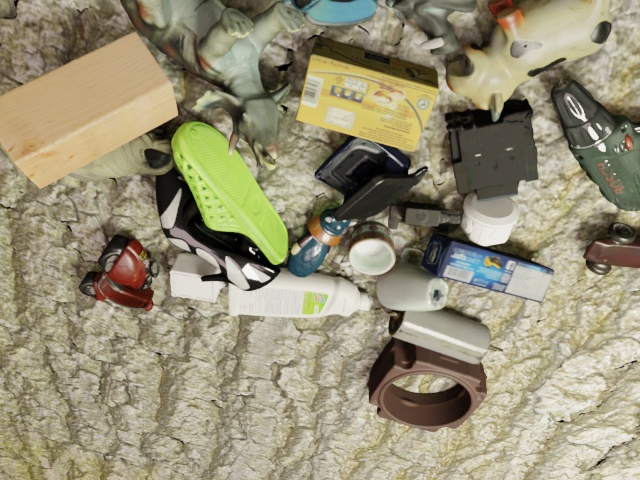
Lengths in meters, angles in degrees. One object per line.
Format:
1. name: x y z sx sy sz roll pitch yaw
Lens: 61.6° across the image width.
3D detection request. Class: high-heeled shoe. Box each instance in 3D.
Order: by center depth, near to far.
1. high-heeled shoe: -0.163 -0.022 0.861 0.145 0.086 0.248 -10 116 17

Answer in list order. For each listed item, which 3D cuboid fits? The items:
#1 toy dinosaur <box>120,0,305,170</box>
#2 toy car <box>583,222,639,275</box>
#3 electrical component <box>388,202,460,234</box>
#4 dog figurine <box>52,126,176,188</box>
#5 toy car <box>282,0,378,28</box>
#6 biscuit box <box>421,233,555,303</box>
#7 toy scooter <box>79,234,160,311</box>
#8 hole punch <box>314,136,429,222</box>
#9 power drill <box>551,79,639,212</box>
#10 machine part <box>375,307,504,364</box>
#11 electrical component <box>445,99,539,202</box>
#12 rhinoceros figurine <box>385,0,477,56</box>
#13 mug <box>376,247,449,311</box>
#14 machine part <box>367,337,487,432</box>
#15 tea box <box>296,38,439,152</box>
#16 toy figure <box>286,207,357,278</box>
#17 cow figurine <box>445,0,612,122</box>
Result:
1. toy dinosaur: -0.165 -0.269 0.659 0.404 0.131 0.192 44 143 -8
2. toy car: 0.507 0.016 0.824 0.202 0.053 0.089 5 139 -1
3. electrical component: 0.157 -0.033 0.831 0.102 0.078 0.045 4 105 -2
4. dog figurine: -0.312 -0.122 0.806 0.190 0.121 0.172 11 175 -15
5. toy car: -0.002 -0.314 0.600 0.109 0.103 0.161 -17 104 -24
6. biscuit box: 0.261 0.043 0.837 0.202 0.063 0.059 15 100 -20
7. toy scooter: -0.350 0.073 0.983 0.135 0.075 0.184 34 129 -18
8. hole punch: 0.068 -0.091 0.789 0.115 0.092 0.142 -2 147 -49
9. power drill: 0.432 -0.148 0.689 0.207 0.086 0.231 -25 122 21
10. machine part: 0.214 0.163 0.969 0.243 0.079 0.079 18 128 -7
11. electrical component: 0.242 -0.120 0.753 0.115 0.058 0.134 -9 126 18
12. rhinoceros figurine: 0.122 -0.304 0.614 0.112 0.073 0.190 -22 122 22
13. mug: 0.160 0.069 0.880 0.080 0.109 0.107 17 176 -36
14. machine part: 0.209 0.286 1.062 0.201 0.087 0.201 18 130 -7
15. tea box: 0.062 -0.192 0.714 0.170 0.068 0.098 15 130 -5
16. toy figure: -0.002 -0.002 0.882 0.058 0.064 0.154 48 123 18
17. cow figurine: 0.247 -0.229 0.650 0.195 0.085 0.127 -19 125 16
